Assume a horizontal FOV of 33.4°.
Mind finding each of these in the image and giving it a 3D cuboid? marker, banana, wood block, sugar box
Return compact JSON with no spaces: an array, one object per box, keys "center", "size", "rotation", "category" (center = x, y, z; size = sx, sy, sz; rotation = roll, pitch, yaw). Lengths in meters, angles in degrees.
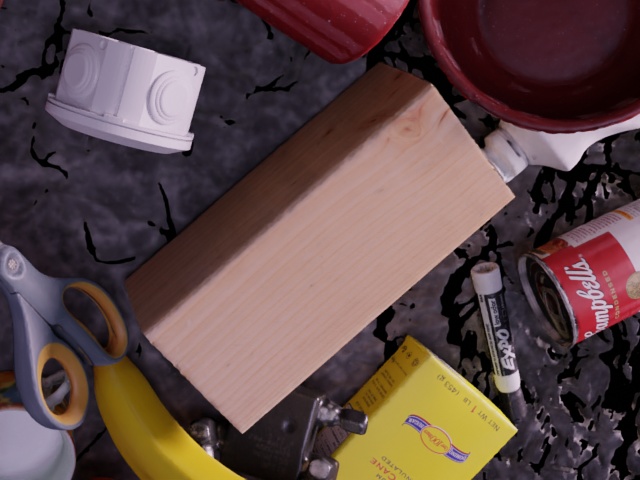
[{"center":[0.123,0.072,0.725],"size":[0.020,0.020,0.121],"rotation":[-19,112,-10],"category":"marker"},{"center":[-0.063,0.134,0.624],"size":[0.198,0.069,0.037],"rotation":[28,136,9],"category":"banana"},{"center":[-0.004,0.000,0.626],"size":[0.206,0.090,0.090],"rotation":[-41,114,-1],"category":"wood block"},{"center":[0.037,0.158,0.713],"size":[0.093,0.048,0.176],"rotation":[41,91,-21],"category":"sugar box"}]

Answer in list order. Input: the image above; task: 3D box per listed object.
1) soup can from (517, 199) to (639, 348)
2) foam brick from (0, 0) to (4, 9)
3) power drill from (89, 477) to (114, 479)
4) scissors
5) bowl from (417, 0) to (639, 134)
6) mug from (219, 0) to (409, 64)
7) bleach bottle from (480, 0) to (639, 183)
[{"center":[0.191,0.019,0.702],"size":[0.102,0.068,0.068],"rotation":[-25,113,-8],"category":"soup can"},{"center":[-0.207,-0.118,0.547],"size":[0.078,0.051,0.053],"rotation":[20,101,-22],"category":"foam brick"},{"center":[-0.075,0.238,0.662],"size":[0.187,0.057,0.184],"rotation":[10,123,2],"category":"power drill"},{"center":[-0.165,0.034,0.556],"size":[0.201,0.016,0.096],"rotation":[45,47,-52],"category":"scissors"},{"center":[0.135,-0.136,0.603],"size":[0.162,0.055,0.162],"rotation":[0,87,6],"category":"bowl"},{"center":[0.005,-0.160,0.580],"size":[0.081,0.093,0.117],"rotation":[30,81,-28],"category":"mug"},{"center":[0.208,-0.119,0.665],"size":[0.251,0.068,0.102],"rotation":[-39,112,1],"category":"bleach bottle"}]
